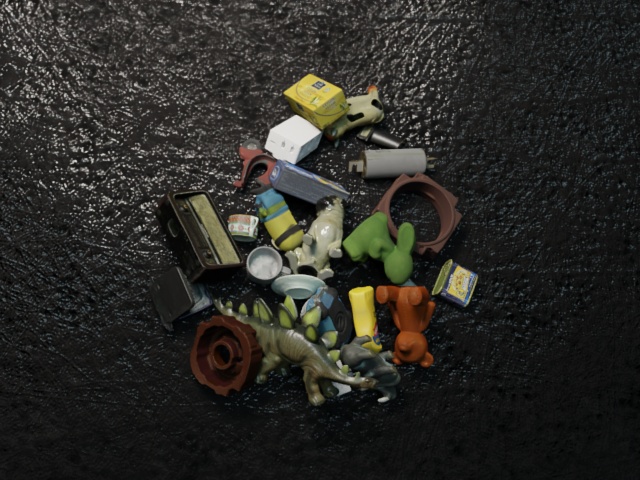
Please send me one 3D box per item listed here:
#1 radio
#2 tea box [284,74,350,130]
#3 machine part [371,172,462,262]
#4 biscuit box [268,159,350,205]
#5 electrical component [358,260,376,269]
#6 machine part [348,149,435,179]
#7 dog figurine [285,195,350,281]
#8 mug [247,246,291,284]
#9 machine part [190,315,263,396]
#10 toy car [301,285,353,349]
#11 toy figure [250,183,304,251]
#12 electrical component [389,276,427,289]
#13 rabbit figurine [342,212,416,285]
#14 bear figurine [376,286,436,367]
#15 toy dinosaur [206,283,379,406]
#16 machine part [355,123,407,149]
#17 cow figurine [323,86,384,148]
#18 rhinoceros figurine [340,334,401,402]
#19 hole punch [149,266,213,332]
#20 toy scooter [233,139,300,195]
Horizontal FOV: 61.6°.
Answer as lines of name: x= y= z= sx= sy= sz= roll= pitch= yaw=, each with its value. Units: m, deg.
radio: x=-0.287 y=-0.011 z=1.273 sx=0.131 sy=0.073 sz=0.230 roll=-7 pitch=60 yaw=-52
tea box: x=-0.011 y=-0.367 z=1.421 sx=0.098 sy=0.068 sz=0.170 roll=-39 pitch=42 yaw=-9
machine part: x=0.252 y=-0.061 z=1.411 sx=0.201 sy=0.087 sz=0.201 roll=37 pitch=70 yaw=2
biscuit box: x=-0.027 y=-0.134 z=1.351 sx=0.202 sy=0.059 sz=0.062 roll=20 pitch=110 yaw=-30
electrical component: x=0.104 y=0.026 z=1.392 sx=0.063 sy=0.021 sz=0.094 roll=-38 pitch=82 yaw=-17
machine part: x=0.196 y=-0.207 z=1.452 sx=0.243 sy=0.079 sz=0.079 roll=-3 pitch=73 yaw=-10
dog figurine: x=0.001 y=-0.003 z=1.311 sx=0.121 sy=0.172 sz=0.191 roll=35 pitch=37 yaw=-13
mug: x=-0.126 y=0.070 z=1.296 sx=0.109 sy=0.107 sz=0.081 roll=10 pitch=71 yaw=-10
machine part: x=-0.209 y=0.255 z=1.202 sx=0.180 sy=0.056 sz=0.179 roll=-1 pitch=89 yaw=30
toy car: x=0.006 y=0.188 z=1.276 sx=0.161 sy=0.103 sz=0.109 roll=61 pitch=38 yaw=-28
toy figure: x=-0.105 y=-0.052 z=1.330 sx=0.082 sy=0.089 sz=0.180 roll=-28 pitch=101 yaw=-13
electrical component: x=0.234 y=0.138 z=1.364 sx=0.119 sy=0.047 sz=0.075 roll=42 pitch=72 yaw=5
rabbit figurine: x=0.166 y=0.027 z=1.304 sx=0.159 sy=0.121 sz=0.170 roll=-44 pitch=75 yaw=0
bear figurine: x=0.205 y=0.206 z=1.274 sx=0.120 sy=0.132 sz=0.195 roll=3 pitch=86 yaw=33
toy dinosaur: x=-0.084 y=0.227 z=1.214 sx=0.472 sy=0.105 sz=0.198 roll=16 pitch=102 yaw=24
machine part: x=0.172 y=-0.285 z=1.489 sx=0.139 sy=0.039 sz=0.084 roll=23 pitch=61 yaw=12
cow figurine: x=0.079 y=-0.332 z=1.465 sx=0.195 sy=0.085 sz=0.127 roll=-15 pitch=64 yaw=0
rhinoceros figurine: x=0.122 y=0.303 z=1.238 sx=0.112 sy=0.073 sz=0.190 roll=-37 pitch=118 yaw=14
hole punch: x=-0.327 y=0.129 z=1.263 sx=0.116 sy=0.092 sz=0.142 roll=-32 pitch=78 yaw=23
toy scooter: x=-0.147 y=-0.168 z=1.386 sx=0.184 sy=0.075 sz=0.135 roll=32 pitch=72 yaw=4
